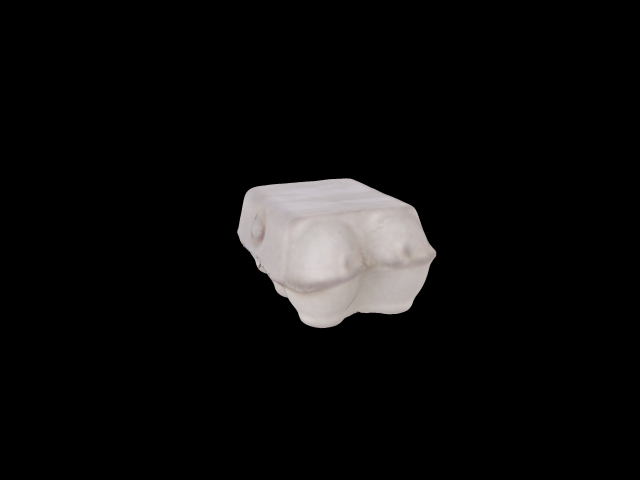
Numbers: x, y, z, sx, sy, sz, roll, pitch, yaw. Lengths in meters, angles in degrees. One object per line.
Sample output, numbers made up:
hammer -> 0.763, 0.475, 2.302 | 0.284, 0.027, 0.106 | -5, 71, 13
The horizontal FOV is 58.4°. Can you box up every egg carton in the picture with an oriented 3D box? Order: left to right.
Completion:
egg carton -> 0.004, 0.001, 0.400 | 0.107, 0.069, 0.150 | -8, 20, -22
